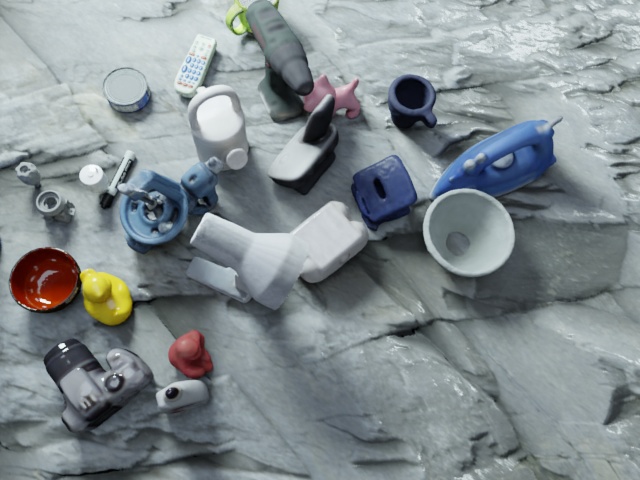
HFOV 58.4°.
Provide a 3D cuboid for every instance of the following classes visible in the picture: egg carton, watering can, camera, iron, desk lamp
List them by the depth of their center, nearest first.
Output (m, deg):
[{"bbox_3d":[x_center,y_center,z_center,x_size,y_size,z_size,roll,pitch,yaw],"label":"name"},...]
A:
[{"bbox_3d":[-0.366,0.214,0.915,0.143,0.101,0.136,-40,78,-15],"label":"camera"},{"bbox_3d":[-0.124,0.036,0.933,0.203,0.213,0.118,23,71,4],"label":"desk lamp"},{"bbox_3d":[-0.177,-0.204,1.020,0.172,0.194,0.101,40,73,9],"label":"watering can"},{"bbox_3d":[0.009,0.004,1.030,0.150,0.069,0.107,-40,78,-15],"label":"egg carton"},{"bbox_3d":[0.330,-0.152,1.068,0.258,0.141,0.118,-26,75,-12],"label":"iron"}]

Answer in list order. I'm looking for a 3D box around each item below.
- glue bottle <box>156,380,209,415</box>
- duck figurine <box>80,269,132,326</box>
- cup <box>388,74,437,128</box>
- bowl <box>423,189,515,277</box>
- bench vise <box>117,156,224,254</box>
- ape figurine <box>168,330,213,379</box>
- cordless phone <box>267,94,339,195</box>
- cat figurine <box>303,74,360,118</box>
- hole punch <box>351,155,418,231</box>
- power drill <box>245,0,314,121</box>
[{"bbox_3d":[-0.217,0.240,0.879,0.078,0.173,0.037,-19,74,-10],"label":"glue bottle"},{"bbox_3d":[-0.366,0.092,0.964,0.077,0.086,0.104,-36,77,-14],"label":"duck figurine"},{"bbox_3d":[0.180,-0.251,1.115,0.092,0.095,0.117,-35,77,-14],"label":"cup"},{"bbox_3d":[0.264,-0.005,1.049,0.167,0.075,0.167,1,71,-4],"label":"bowl"},{"bbox_3d":[-0.261,-0.087,0.961,0.121,0.220,0.207,29,72,6],"label":"bench vise"},{"bbox_3d":[-0.214,0.185,0.941,0.076,0.092,0.078,13,71,1],"label":"ape figurine"},{"bbox_3d":[-0.027,-0.176,1.027,0.094,0.185,0.148,31,72,7],"label":"cordless phone"},{"bbox_3d":[0.019,-0.277,1.100,0.128,0.118,0.067,-22,74,-11],"label":"cat figurine"},{"bbox_3d":[0.116,-0.088,1.057,0.101,0.091,0.108,-20,74,-10],"label":"hole punch"},{"bbox_3d":[-0.070,-0.315,1.058,0.076,0.208,0.229,-23,74,-11],"label":"power drill"}]
